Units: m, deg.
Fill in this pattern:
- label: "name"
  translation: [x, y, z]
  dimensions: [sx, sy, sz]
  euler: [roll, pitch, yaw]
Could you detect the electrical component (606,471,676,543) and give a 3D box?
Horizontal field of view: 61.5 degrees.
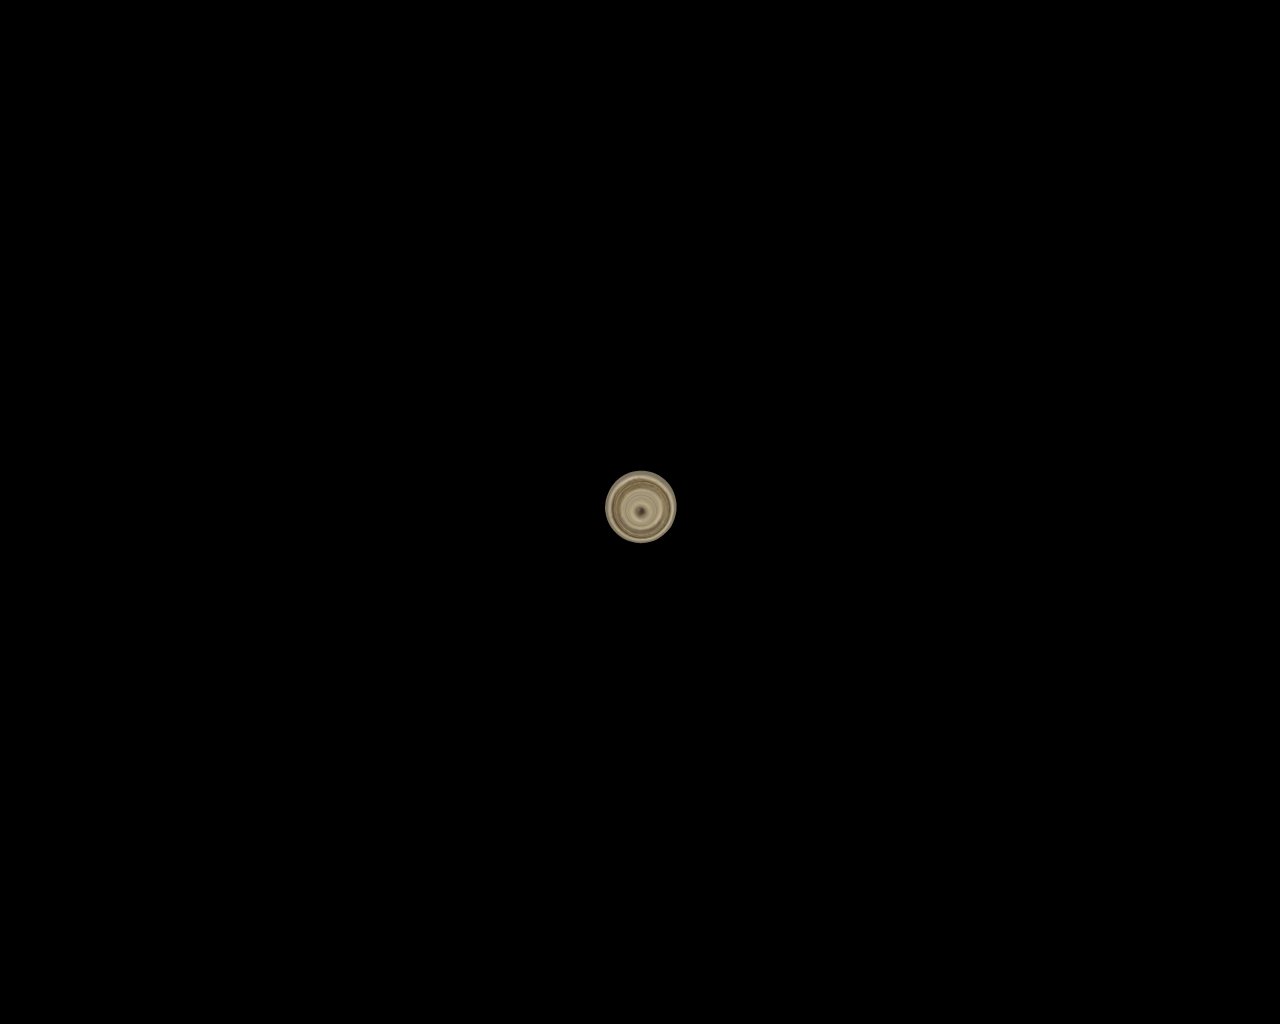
- label: "electrical component"
  translation: [0.001, -0.003, 0.650]
  dimensions: [0.043, 0.043, 0.062]
  euler: [0, 5, 0]
